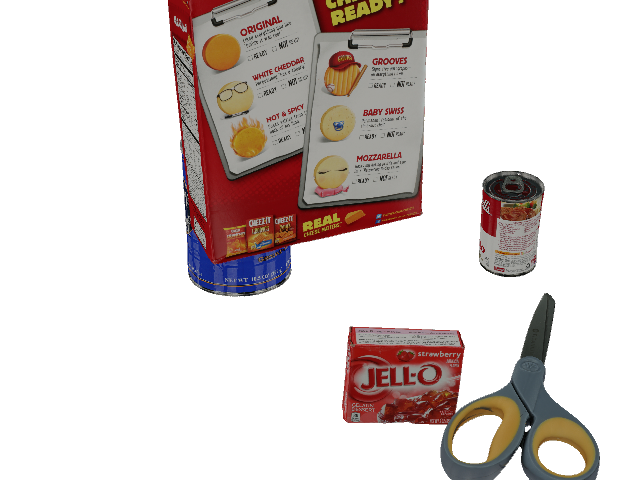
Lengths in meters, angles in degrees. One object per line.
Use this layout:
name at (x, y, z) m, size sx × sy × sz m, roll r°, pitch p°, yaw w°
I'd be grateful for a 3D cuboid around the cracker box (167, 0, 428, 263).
cracker box at (-0.014, -0.105, 0.725) m, size 0.164 × 0.214 × 0.072 m, roll -13°, pitch 32°, yaw -18°

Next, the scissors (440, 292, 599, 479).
scissors at (0.142, 0.092, 0.649) m, size 0.096 × 0.016 × 0.201 m, roll 19°, pitch 35°, yaw 28°

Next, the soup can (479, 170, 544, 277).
soup can at (0.215, -0.019, 1.205) m, size 0.068 × 0.102 × 0.068 m, roll -2°, pitch 33°, yaw 1°

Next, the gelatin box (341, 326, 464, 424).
gelatin box at (0.064, 0.106, 0.833) m, size 0.089 × 0.073 × 0.030 m, roll 2°, pitch 27°, yaw -3°

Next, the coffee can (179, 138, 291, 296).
coffee can at (-0.080, -0.032, 1.026) m, size 0.103 × 0.140 × 0.103 m, roll 0°, pitch 27°, yaw 0°
